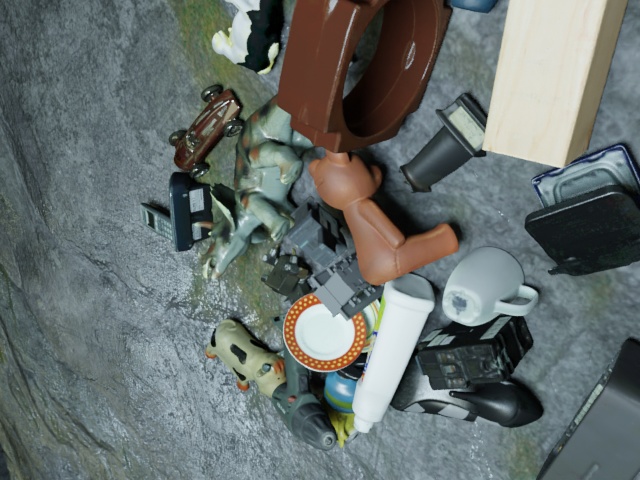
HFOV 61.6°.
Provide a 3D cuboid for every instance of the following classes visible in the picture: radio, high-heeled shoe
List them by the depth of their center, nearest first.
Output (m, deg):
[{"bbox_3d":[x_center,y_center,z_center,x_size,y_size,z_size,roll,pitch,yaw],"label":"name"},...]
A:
[{"bbox_3d":[0.328,0.232,0.624,0.073,0.131,0.229,32,127,26],"label":"radio"},{"bbox_3d":[0.199,0.225,0.797,0.249,0.145,0.086,164,120,-68],"label":"high-heeled shoe"}]

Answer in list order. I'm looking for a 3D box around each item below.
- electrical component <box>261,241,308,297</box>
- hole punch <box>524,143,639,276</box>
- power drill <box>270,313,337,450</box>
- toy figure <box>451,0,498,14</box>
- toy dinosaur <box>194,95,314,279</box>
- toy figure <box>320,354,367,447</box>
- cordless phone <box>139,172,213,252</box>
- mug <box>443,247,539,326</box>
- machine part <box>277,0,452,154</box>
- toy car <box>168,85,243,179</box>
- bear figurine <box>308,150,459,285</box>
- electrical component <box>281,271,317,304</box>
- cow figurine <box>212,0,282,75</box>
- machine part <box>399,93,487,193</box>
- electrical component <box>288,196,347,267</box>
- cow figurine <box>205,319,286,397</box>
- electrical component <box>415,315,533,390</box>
[{"bbox_3d":[-0.064,0.049,0.912,0.045,0.078,0.102,40,174,-32],"label":"electrical component"},{"bbox_3d":[0.297,-0.029,0.582,0.142,0.092,0.115,-25,122,40],"label":"hole punch"},{"bbox_3d":[-0.026,0.221,0.887,0.232,0.086,0.207,153,108,-69],"label":"power drill"},{"bbox_3d":[0.179,-0.322,0.562,0.058,0.064,0.154,-118,35,-58],"label":"toy figure"},{"bbox_3d":[-0.083,-0.117,0.835,0.192,0.131,0.404,35,120,27],"label":"toy dinosaur"},{"bbox_3d":[0.041,0.269,0.917,0.089,0.082,0.180,34,133,39],"label":"toy figure"},{"bbox_3d":[-0.300,-0.069,1.056,0.184,0.089,0.146,21,121,37],"label":"cordless phone"},{"bbox_3d":[0.208,0.069,0.671,0.110,0.107,0.080,27,125,31],"label":"mug"},{"bbox_3d":[0.051,-0.212,0.617,0.087,0.201,0.201,33,127,27],"label":"machine part"},{"bbox_3d":[-0.205,-0.187,0.946,0.202,0.053,0.089,-35,81,44],"label":"toy car"},{"bbox_3d":[0.074,-0.043,0.717,0.196,0.132,0.120,66,157,9],"label":"bear figurine"},{"bbox_3d":[-0.036,0.093,0.932,0.094,0.021,0.063,-46,61,41],"label":"electrical component"},{"bbox_3d":[-0.088,-0.327,0.774,0.098,0.068,0.167,40,133,12],"label":"cow figurine"},{"bbox_3d":[0.159,-0.115,0.683,0.084,0.039,0.139,46,129,5],"label":"machine part"},{"bbox_3d":[-0.002,-0.002,0.738,0.074,0.119,0.048,38,114,-24],"label":"electrical component"},{"bbox_3d":[-0.133,0.229,1.045,0.195,0.085,0.127,39,135,22],"label":"cow figurine"},{"bbox_3d":[0.196,0.146,0.709,0.134,0.115,0.058,-18,92,43],"label":"electrical component"}]
